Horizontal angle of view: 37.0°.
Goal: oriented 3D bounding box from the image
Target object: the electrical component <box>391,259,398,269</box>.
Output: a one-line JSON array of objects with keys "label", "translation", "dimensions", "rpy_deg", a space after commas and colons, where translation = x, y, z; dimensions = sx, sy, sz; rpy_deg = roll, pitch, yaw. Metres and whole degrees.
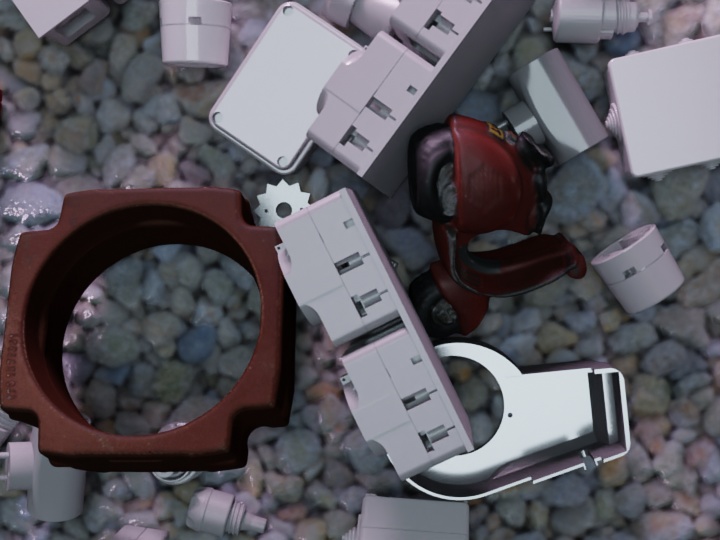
[{"label": "electrical component", "translation": [0.000, 0.000, 0.819], "dimensions": [0.066, 0.055, 0.048], "rpy_deg": [32, 94, 2]}]

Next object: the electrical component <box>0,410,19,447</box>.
[{"label": "electrical component", "translation": [-0.298, 0.121, 0.851], "dimensions": [0.043, 0.043, 0.081], "rpy_deg": [38, 94, 2]}]

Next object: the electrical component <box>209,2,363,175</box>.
[{"label": "electrical component", "translation": [-0.053, -0.136, 0.816], "dimensions": [0.078, 0.057, 0.113], "rpy_deg": [34, 94, 2]}]

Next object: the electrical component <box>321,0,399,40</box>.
[{"label": "electrical component", "translation": [0.004, -0.200, 0.816], "dimensions": [0.055, 0.045, 0.045], "rpy_deg": [27, 94, 3]}]

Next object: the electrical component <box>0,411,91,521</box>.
[{"label": "electrical component", "translation": [-0.252, 0.151, 0.833], "dimensions": [0.079, 0.043, 0.077], "rpy_deg": [2, 107, -24]}]

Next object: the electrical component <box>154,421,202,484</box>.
[{"label": "electrical component", "translation": [-0.144, 0.145, 0.832], "dimensions": [0.048, 0.062, 0.048], "rpy_deg": [0, 92, 4]}]

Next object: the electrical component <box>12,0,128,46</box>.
[{"label": "electrical component", "translation": [-0.247, -0.279, 0.821], "dimensions": [0.105, 0.060, 0.186], "rpy_deg": [-35, 90, 5]}]

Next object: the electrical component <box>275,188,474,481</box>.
[{"label": "electrical component", "translation": [0.008, 0.041, 0.738], "dimensions": [0.060, 0.105, 0.186], "rpy_deg": [-26, 91, 5]}]

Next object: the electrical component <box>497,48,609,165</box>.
[{"label": "electrical component", "translation": [0.133, -0.113, 0.811], "dimensions": [0.079, 0.044, 0.077], "rpy_deg": [-30, 90, 4]}]

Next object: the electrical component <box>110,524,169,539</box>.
[{"label": "electrical component", "translation": [-0.197, 0.247, 0.847], "dimensions": [0.076, 0.047, 0.083], "rpy_deg": [8, 93, 3]}]

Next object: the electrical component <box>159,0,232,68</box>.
[{"label": "electrical component", "translation": [-0.126, -0.180, 0.821], "dimensions": [0.055, 0.055, 0.047], "rpy_deg": [2, 96, 4]}]

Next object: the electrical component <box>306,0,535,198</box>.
[{"label": "electrical component", "translation": [0.044, -0.151, 0.780], "dimensions": [0.060, 0.105, 0.186], "rpy_deg": [37, 94, 12]}]

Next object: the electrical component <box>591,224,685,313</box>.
[{"label": "electrical component", "translation": [0.209, 0.000, 0.807], "dimensions": [0.055, 0.055, 0.047], "rpy_deg": [-33, 94, 5]}]

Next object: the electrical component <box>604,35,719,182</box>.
[{"label": "electrical component", "translation": [0.234, -0.120, 0.801], "dimensions": [0.100, 0.048, 0.099], "rpy_deg": [-12, 92, 5]}]

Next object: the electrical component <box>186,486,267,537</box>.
[{"label": "electrical component", "translation": [-0.104, 0.193, 0.846], "dimensions": [0.061, 0.035, 0.035], "rpy_deg": [15, 93, 0]}]

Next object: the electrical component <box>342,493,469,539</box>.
[{"label": "electrical component", "translation": [0.033, 0.213, 0.812], "dimensions": [0.096, 0.061, 0.061], "rpy_deg": [3, 132, 4]}]

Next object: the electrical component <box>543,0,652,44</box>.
[{"label": "electrical component", "translation": [0.178, -0.190, 0.806], "dimensions": [0.078, 0.040, 0.040], "rpy_deg": [2, 93, 4]}]
